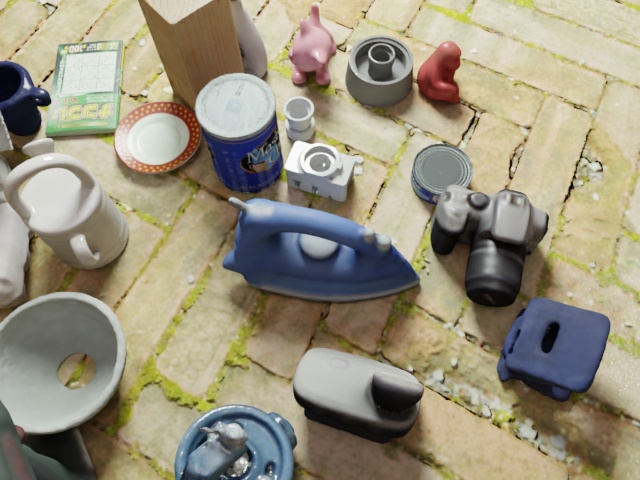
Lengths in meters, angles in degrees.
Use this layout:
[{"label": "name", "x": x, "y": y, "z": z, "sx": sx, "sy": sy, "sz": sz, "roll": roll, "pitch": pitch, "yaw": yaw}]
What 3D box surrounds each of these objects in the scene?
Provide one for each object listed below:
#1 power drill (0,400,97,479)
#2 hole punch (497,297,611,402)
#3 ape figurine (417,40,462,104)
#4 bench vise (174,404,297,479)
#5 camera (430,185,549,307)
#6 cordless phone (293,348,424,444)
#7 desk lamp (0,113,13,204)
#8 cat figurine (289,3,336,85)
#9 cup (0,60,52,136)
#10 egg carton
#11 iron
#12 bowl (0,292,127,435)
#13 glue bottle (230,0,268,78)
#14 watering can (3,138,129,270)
[{"label": "power drill", "x": -0.313, "y": 0.220, "z": 0.584, "sx": 0.076, "sy": 0.208, "sz": 0.229, "roll": -30, "pitch": 68, "yaw": -12}, {"label": "hole punch", "x": 0.277, "y": 0.128, "z": 0.686, "sx": 0.101, "sy": 0.091, "sz": 0.109, "roll": 25, "pitch": 68, "yaw": 12}, {"label": "ape figurine", "x": 0.188, "y": -0.260, "z": 0.864, "sx": 0.076, "sy": 0.092, "sz": 0.078, "roll": 24, "pitch": 68, "yaw": 11}, {"label": "bench vise", "x": -0.106, "y": 0.251, "z": 0.561, "sx": 0.121, "sy": 0.220, "sz": 0.208, "roll": 27, "pitch": 68, "yaw": 13}, {"label": "camera", "x": 0.214, "y": 0.007, "z": 0.737, "sx": 0.143, "sy": 0.101, "sz": 0.137, "roll": 13, "pitch": 66, "yaw": 7}, {"label": "cordless phone", "x": 0.043, "y": 0.155, "z": 0.623, "sx": 0.147, "sy": 0.185, "sz": 0.094, "roll": 12, "pitch": 66, "yaw": 6}, {"label": "desk lamp", "x": -0.481, "y": -0.123, "z": 0.740, "sx": 0.203, "sy": 0.213, "sz": 0.117, "roll": -25, "pitch": 67, "yaw": -10}, {"label": "cat figurine", "x": -0.011, "y": -0.299, "z": 0.870, "sx": 0.067, "sy": 0.118, "sz": 0.128, "roll": 4, "pitch": 65, "yaw": 3}, {"label": "cup", "x": -0.437, "y": -0.197, "z": 0.839, "sx": 0.117, "sy": 0.095, "sz": 0.092, "roll": 7, "pitch": 66, "yaw": 4}, {"label": "egg carton", "x": -0.435, "y": 0.022, "z": 0.752, "sx": 0.107, "sy": 0.069, "sz": 0.150, "roll": -6, "pitch": 65, "yaw": -2}, {"label": "iron", "x": 0.007, "y": 0.003, "z": 0.718, "sx": 0.258, "sy": 0.141, "sz": 0.119, "roll": 10, "pitch": 66, "yaw": 5}, {"label": "bowl", "x": -0.306, "y": 0.152, "z": 0.689, "sx": 0.167, "sy": 0.075, "sz": 0.167, "roll": 0, "pitch": 65, "yaw": 1}, {"label": "glue bottle", "x": -0.123, "y": -0.313, "z": 0.847, "sx": 0.078, "sy": 0.173, "sz": 0.037, "roll": 21, "pitch": 67, "yaw": 10}, {"label": "watering can", "x": -0.323, "y": -0.049, "z": 0.715, "sx": 0.172, "sy": 0.194, "sz": 0.101, "roll": 37, "pitch": 71, "yaw": 16}]
